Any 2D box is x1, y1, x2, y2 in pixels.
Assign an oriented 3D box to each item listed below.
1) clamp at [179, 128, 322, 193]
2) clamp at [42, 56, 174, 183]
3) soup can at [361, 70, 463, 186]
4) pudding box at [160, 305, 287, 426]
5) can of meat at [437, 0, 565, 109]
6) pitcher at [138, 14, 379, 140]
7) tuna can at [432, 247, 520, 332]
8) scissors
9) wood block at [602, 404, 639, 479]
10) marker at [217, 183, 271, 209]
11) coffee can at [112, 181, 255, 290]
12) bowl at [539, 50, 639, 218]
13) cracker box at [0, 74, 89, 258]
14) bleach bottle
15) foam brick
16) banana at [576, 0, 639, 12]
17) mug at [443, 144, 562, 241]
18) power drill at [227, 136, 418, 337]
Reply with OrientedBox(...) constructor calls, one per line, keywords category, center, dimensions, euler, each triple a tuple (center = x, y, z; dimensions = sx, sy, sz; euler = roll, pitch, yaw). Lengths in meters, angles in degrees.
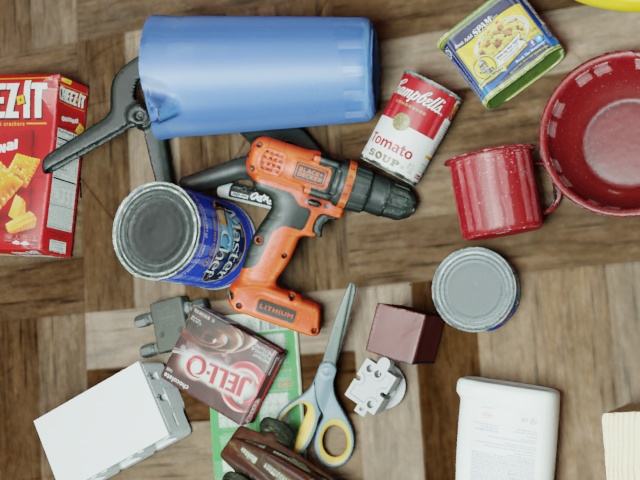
OrientedBox(category="clamp", center=(-0.073, -0.087, 1.178), dimensions=(0.172, 0.039, 0.120), euler=(21, 82, 24))
OrientedBox(category="clamp", center=(-0.216, -0.137, 1.224), dimensions=(0.164, 0.036, 0.210), euler=(16, 84, -3))
OrientedBox(category="soup can", center=(0.094, -0.116, 1.107), dimensions=(0.069, 0.068, 0.102), euler=(30, 95, 21))
OrientedBox(category="pudding box", center=(-0.104, 0.134, 1.152), dimensions=(0.114, 0.039, 0.090), euler=(27, 94, 22))
OrientedBox(category="can of meat", center=(0.186, -0.195, 1.087), dimensions=(0.102, 0.057, 0.084), euler=(-37, 75, 14))
OrientedBox(category="pitcher", center=(-0.060, -0.183, 1.137), dimensions=(0.243, 0.145, 0.149), euler=(-1, 81, 8))
OrientedBox(category="tuna can", center=(0.159, 0.051, 1.080), dimensions=(0.086, 0.033, 0.086), euler=(-3, 83, 21))
OrientedBox(category="scissors", center=(0.021, 0.152, 1.113), dimensions=(0.096, 0.016, 0.202), euler=(31, 98, 0))
OrientedBox(category="wood block", center=(0.302, 0.187, 0.917), dimensions=(0.091, 0.205, 0.090), euler=(-5, 82, 20))
OrientedBox(category="marker", center=(-0.058, -0.044, 1.183), dimensions=(0.121, 0.020, 0.020), euler=(15, 89, 22))
OrientedBox(category="coffee can", center=(-0.142, -0.002, 1.145), dimensions=(0.103, 0.140, 0.103), euler=(-3, 83, 21))
OrientedBox(category="bowl", center=(0.297, -0.099, 1.033), dimensions=(0.162, 0.055, 0.162), euler=(-3, 83, 21))
OrientedBox(category="cracker box", center=(-0.374, -0.089, 1.282), dimensions=(0.164, 0.072, 0.214), euler=(2, 84, 21))
OrientedBox(category="bleach bottle", center=(0.171, 0.265, 1.037), dimensions=(0.103, 0.068, 0.251), euler=(6, 88, 22))
OrientedBox(category="foam brick", center=(0.087, 0.095, 1.079), dimensions=(0.053, 0.078, 0.051), euler=(15, 90, 22))
OrientedBox(category="banana", center=(0.294, -0.263, 1.064), dimensions=(0.198, 0.037, 0.069), euler=(25, 95, 22))
OrientedBox(category="mug", center=(0.186, -0.047, 1.060), dimensions=(0.117, 0.093, 0.081), euler=(-8, 85, -16))
OrientedBox(category="power drill", center=(-0.007, 0.001, 1.119), dimensions=(0.184, 0.057, 0.188), euler=(18, 94, -4))
